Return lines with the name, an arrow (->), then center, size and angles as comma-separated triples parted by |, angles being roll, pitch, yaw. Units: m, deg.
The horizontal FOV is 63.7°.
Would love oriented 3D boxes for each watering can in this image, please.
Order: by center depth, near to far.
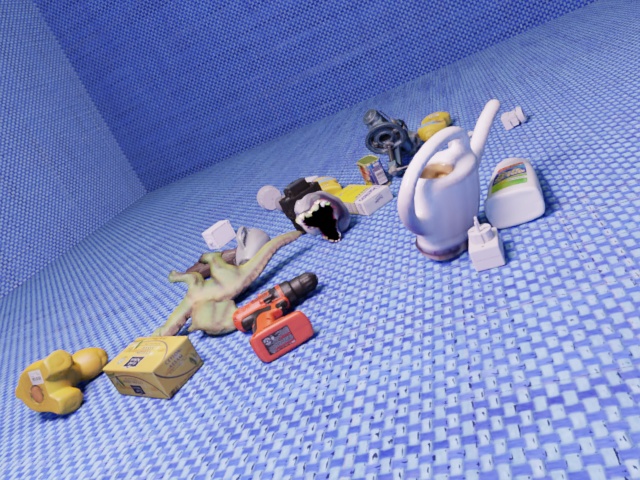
watering can -> 0.249, -0.106, 0.930 | 0.104, 0.219, 0.353 | 17, 42, 39

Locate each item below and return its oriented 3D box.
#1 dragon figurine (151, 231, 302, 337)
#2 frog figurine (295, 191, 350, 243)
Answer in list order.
dragon figurine -> -0.200, 0.122, 1.123 | 0.410, 0.120, 0.247 | -28, 36, -1
frog figurine -> 0.004, -0.065, 1.286 | 0.137, 0.122, 0.161 | 7, 10, -3
